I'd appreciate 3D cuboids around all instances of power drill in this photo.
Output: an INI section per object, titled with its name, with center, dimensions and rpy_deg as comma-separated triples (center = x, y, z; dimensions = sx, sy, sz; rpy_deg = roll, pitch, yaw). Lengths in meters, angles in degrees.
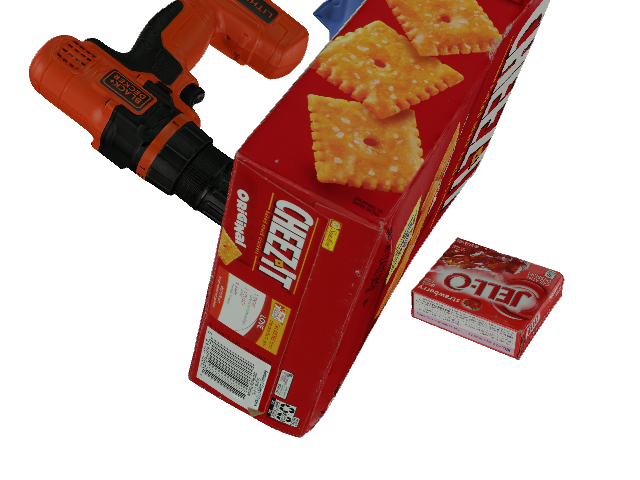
[power drill]
center = -0.084, -0.111, 0.764
dimensions = 0.187, 0.184, 0.057
rpy_deg = -51, -1, -43

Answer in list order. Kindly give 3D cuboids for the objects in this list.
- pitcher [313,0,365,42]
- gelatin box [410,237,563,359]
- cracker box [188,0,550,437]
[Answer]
[pitcher]
center = 0.078, -0.142, 1.151
dimensions = 0.149, 0.243, 0.144
rpy_deg = 10, 14, 29
[gelatin box]
center = 0.121, 0.040, 0.778
dimensions = 0.089, 0.030, 0.073
rpy_deg = 20, 44, 27
[cracker box]
center = 0.028, -0.034, 0.505
dimensions = 0.072, 0.213, 0.164
rpy_deg = 29, -40, 9
